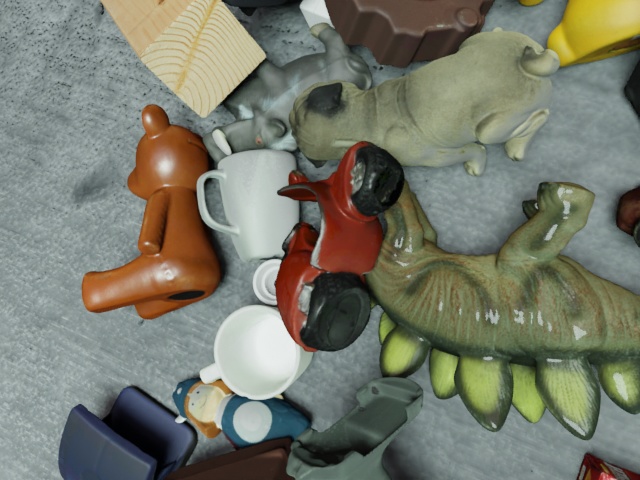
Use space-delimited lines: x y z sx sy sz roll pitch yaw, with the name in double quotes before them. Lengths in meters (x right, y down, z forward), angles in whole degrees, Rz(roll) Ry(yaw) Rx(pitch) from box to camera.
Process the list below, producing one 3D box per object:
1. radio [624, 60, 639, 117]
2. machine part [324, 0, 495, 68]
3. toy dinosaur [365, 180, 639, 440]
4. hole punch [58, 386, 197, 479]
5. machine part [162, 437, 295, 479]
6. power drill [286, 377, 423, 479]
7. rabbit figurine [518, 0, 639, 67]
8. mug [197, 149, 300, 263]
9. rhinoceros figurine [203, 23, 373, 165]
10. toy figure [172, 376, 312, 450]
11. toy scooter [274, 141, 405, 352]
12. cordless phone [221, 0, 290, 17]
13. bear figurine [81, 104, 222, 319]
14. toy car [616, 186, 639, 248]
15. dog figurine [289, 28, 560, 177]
"radio" 0.326 -0.153 0.399 0.131 0.229 0.073 -24 74 13
"machine part" 0.086 -0.258 0.535 0.179 0.056 0.179 3 71 -11
"toy dinosaur" 0.168 0.055 0.452 0.472 0.105 0.198 8 86 31
"hole punch" -0.206 0.227 0.547 0.142 0.092 0.115 27 92 14
"machine part" -0.059 0.295 0.470 0.201 0.087 0.201 -20 92 11
"power drill" 0.077 0.214 0.415 0.232 0.086 0.207 -27 103 -26
"rabbit figurine" 0.258 -0.257 0.493 0.162 0.122 0.173 -7 99 36
"mug" -0.068 -0.031 0.546 0.081 0.109 0.107 -20 77 50
"rhinoceros figurine" -0.037 -0.144 0.572 0.190 0.073 0.112 -26 76 8
"toy figure" -0.085 0.173 0.541 0.155 0.057 0.064 16 41 16
"toy scooter" -0.001 -0.001 0.475 0.135 0.075 0.183 28 104 51
"cordless phone" -0.029 -0.312 0.501 0.184 0.088 0.146 -24 84 15
"bear figurine" -0.173 -0.028 0.566 0.132 0.120 0.196 -19 75 14
"toy car" 0.349 0.008 0.440 0.202 0.089 0.053 22 120 15
"dog figurine" 0.080 -0.118 0.464 0.190 0.172 0.121 -4 68 -17
